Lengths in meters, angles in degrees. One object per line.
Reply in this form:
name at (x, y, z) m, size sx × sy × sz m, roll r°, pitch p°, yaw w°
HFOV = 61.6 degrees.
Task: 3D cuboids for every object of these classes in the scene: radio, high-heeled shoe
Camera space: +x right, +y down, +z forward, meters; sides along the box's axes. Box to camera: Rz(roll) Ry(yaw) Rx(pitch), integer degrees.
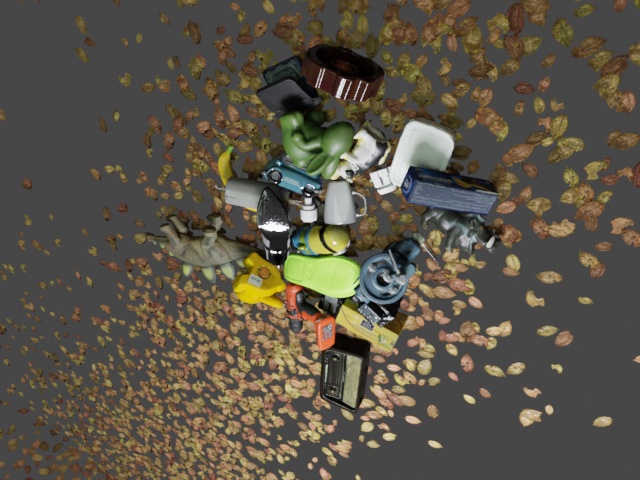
radio at (0.071, 0.393, 1.597) m, size 0.131 × 0.073 × 0.229 m, roll 15°, pitch 121°, yaw 19°
high-heeled shoe at (-0.121, -0.039, 1.412) m, size 0.086 × 0.145 × 0.248 m, roll -6°, pitch 113°, yaw -5°

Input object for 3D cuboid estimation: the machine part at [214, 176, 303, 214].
machine part at (-0.161, -0.117, 1.418) m, size 0.243 × 0.079 × 0.079 m, roll 10°, pitch 121°, yaw 8°

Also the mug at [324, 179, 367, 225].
mug at (0.060, -0.098, 1.336) m, size 0.110 × 0.081 × 0.107 m, roll -1°, pitch 106°, yaw 16°

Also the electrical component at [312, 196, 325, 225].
electrical component at (0.005, -0.069, 1.413) m, size 0.094 × 0.021 × 0.063 m, roll 45°, pitch 127°, yaw -3°

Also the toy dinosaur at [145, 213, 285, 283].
toy dinosaur at (-0.315, 0.026, 1.584) m, size 0.472 × 0.105 × 0.198 m, roll 6°, pitch 126°, yaw 19°

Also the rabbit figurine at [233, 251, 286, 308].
rabbit figurine at (-0.174, 0.128, 1.525) m, size 0.162 × 0.122 × 0.173 m, roll 20°, pitch 144°, yaw -19°

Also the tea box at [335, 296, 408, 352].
tea box at (0.140, 0.214, 1.451) m, size 0.170 × 0.098 × 0.068 m, roll 29°, pitch 125°, yaw 12°

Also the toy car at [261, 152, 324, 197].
toy car at (-0.059, -0.173, 1.343) m, size 0.162 × 0.109 × 0.102 m, roll 20°, pitch 100°, yaw 7°

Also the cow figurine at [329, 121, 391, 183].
cow figurine at (0.093, -0.191, 1.277) m, size 0.098 × 0.068 × 0.167 m, roll 38°, pitch 128°, yaw -4°

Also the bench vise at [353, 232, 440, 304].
bench vise at (0.181, 0.068, 1.258) m, size 0.224 × 0.240 × 0.129 m, roll -32°, pitch 93°, yaw -5°

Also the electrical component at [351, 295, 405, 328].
electrical component at (0.149, 0.157, 1.393) m, size 0.115 × 0.134 × 0.058 m, roll 42°, pitch 126°, yaw -2°

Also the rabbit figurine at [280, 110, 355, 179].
rabbit figurine at (-0.002, -0.222, 1.227) m, size 0.170 × 0.121 × 0.159 m, roll 7°, pitch 93°, yaw 39°

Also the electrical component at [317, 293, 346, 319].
electrical component at (0.034, 0.181, 1.519) m, size 0.075 × 0.048 × 0.119 m, roll 24°, pitch 123°, yaw 15°

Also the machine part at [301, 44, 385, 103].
machine part at (0.047, -0.356, 1.146) m, size 0.179 × 0.179 × 0.056 m, roll 29°, pitch 128°, yaw 10°

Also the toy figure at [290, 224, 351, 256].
toy figure at (-0.004, -0.001, 1.406) m, size 0.180 × 0.089 × 0.082 m, roll 3°, pitch 75°, yaw 35°

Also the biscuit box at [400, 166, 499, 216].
biscuit box at (0.280, -0.106, 1.168) m, size 0.203 × 0.059 × 0.062 m, roll 8°, pitch 127°, yaw -16°

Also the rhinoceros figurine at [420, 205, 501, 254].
rhinoceros figurine at (0.325, -0.031, 1.244) m, size 0.190 × 0.073 × 0.112 m, roll 37°, pitch 116°, yaw 7°

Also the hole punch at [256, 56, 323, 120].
hole punch at (-0.075, -0.357, 1.268) m, size 0.142 × 0.092 × 0.115 m, roll -17°, pitch 144°, yaw 28°
